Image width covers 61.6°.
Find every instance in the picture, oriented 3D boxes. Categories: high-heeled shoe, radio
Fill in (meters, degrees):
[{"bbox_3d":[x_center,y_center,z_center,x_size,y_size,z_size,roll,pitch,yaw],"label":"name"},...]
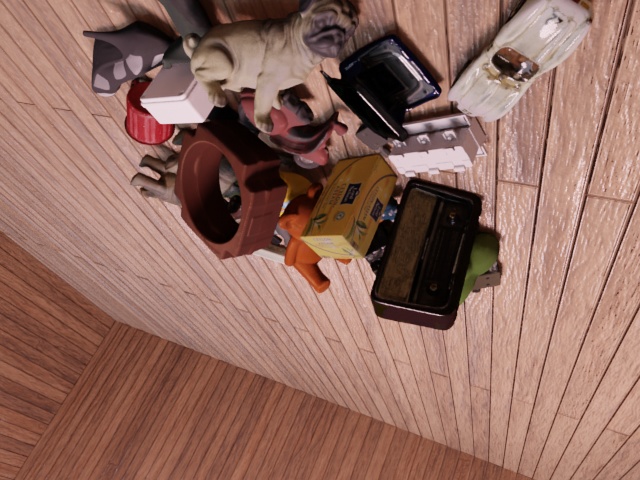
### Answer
[{"bbox_3d":[-0.317,-0.299,0.920,0.145,0.086,0.249,5,173,-14],"label":"high-heeled shoe"},{"bbox_3d":[0.174,0.023,0.863,0.131,0.229,0.073,14,156,16],"label":"radio"}]

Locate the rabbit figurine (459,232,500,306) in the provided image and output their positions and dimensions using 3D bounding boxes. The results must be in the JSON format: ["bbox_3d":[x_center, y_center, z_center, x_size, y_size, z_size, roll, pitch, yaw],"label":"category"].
[{"bbox_3d":[0.229,0.033,0.952,0.170,0.159,0.121,-13,127,31],"label":"rabbit figurine"}]

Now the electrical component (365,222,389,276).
[{"bbox_3d":[0.119,0.025,1.031,0.058,0.134,0.114,-31,134,11],"label":"electrical component"}]

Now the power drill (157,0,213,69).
[{"bbox_3d":[-0.219,-0.338,0.731,0.232,0.086,0.207,12,143,22],"label":"power drill"}]

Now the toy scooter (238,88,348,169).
[{"bbox_3d":[-0.033,-0.184,0.841,0.183,0.075,0.135,38,153,-30],"label":"toy scooter"}]

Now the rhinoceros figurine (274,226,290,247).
[{"bbox_3d":[-0.133,-0.042,1.193,0.191,0.073,0.112,8,154,31],"label":"rhinoceros figurine"}]

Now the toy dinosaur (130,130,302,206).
[{"bbox_3d":[-0.231,-0.130,1.104,0.472,0.105,0.198,-9,145,43],"label":"toy dinosaur"}]

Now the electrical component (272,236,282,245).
[{"bbox_3d":[-0.154,-0.012,1.308,0.119,0.048,0.075,40,152,-23],"label":"electrical component"}]

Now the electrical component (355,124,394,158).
[{"bbox_3d":[0.086,-0.164,0.828,0.094,0.021,0.063,36,154,-21],"label":"electrical component"}]

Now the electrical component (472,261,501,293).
[{"bbox_3d":[0.304,0.062,1.032,0.078,0.045,0.102,-16,142,15],"label":"electrical component"}]

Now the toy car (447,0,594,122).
[{"bbox_3d":[0.215,-0.199,0.603,0.073,0.056,0.201,29,154,-6],"label":"toy car"}]

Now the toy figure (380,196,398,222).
[{"bbox_3d":[0.086,-0.059,0.979,0.064,0.058,0.155,22,164,-41],"label":"toy figure"}]

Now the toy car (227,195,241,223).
[{"bbox_3d":[-0.175,-0.039,1.080,0.089,0.053,0.202,31,156,-31],"label":"toy car"}]

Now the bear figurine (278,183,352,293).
[{"bbox_3d":[-0.006,-0.005,0.987,0.132,0.120,0.195,38,157,12],"label":"bear figurine"}]

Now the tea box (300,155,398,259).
[{"bbox_3d":[0.050,-0.055,0.896,0.098,0.169,0.068,-3,142,44],"label":"tea box"}]

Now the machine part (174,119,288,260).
[{"bbox_3d":[-0.154,-0.086,0.912,0.202,0.087,0.200,41,130,27],"label":"machine part"}]

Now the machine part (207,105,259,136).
[{"bbox_3d":[-0.173,-0.215,0.956,0.139,0.039,0.084,32,145,-8],"label":"machine part"}]

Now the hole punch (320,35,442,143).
[{"bbox_3d":[0.083,-0.200,0.712,0.142,0.092,0.116,36,180,-27],"label":"hole punch"}]

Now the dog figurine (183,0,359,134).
[{"bbox_3d":[-0.065,-0.258,0.677,0.172,0.121,0.190,24,130,-24],"label":"dog figurine"}]
